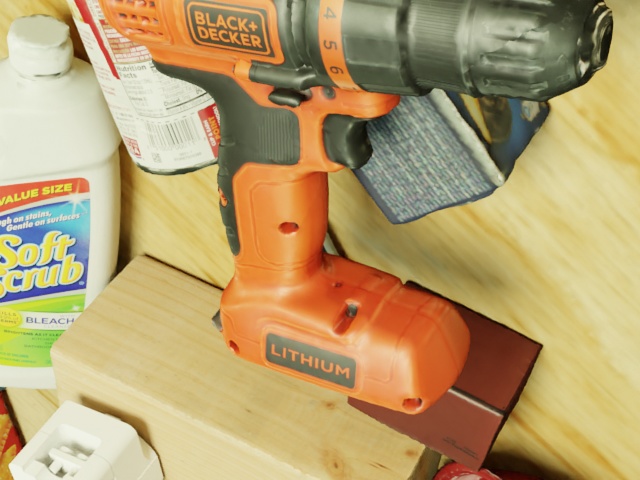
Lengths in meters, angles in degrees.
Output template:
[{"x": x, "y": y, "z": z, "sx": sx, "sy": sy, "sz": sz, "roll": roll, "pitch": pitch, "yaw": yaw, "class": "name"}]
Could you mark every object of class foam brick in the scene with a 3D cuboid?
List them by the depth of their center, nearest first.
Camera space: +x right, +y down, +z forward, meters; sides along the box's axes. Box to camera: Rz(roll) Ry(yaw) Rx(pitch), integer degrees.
[{"x": 0.060, "y": 0.068, "z": 0.533, "sx": 0.078, "sy": 0.051, "sz": 0.053, "roll": 26, "pitch": 138, "yaw": 14, "class": "foam brick"}]

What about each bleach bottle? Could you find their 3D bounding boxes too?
[{"x": -0.164, "y": -0.015, "z": 0.600, "sx": 0.102, "sy": 0.068, "sz": 0.251, "roll": 5, "pitch": 135, "yaw": -9, "class": "bleach bottle"}]

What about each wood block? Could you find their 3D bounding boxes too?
[{"x": -0.040, "y": 0.101, "z": 0.607, "sx": 0.206, "sy": 0.090, "sz": 0.091, "roll": 23, "pitch": 137, "yaw": 17, "class": "wood block"}]

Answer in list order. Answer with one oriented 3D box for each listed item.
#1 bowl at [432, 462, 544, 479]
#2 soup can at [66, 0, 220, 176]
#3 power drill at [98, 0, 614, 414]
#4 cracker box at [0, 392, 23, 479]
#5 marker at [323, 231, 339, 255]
[{"x": 0.120, "y": 0.186, "z": 0.562, "sx": 0.162, "sy": 0.055, "sz": 0.162, "roll": 47, "pitch": 146, "yaw": 47, "class": "bowl"}, {"x": -0.070, "y": -0.088, "z": 0.476, "sx": 0.069, "sy": 0.068, "sz": 0.102, "roll": 6, "pitch": 130, "yaw": 32, "class": "soup can"}, {"x": 0.013, "y": -0.025, "z": 0.392, "sx": 0.185, "sy": 0.057, "sz": 0.188, "roll": 16, "pitch": 132, "yaw": 30, "class": "power drill"}, {"x": -0.329, "y": 0.151, "z": 0.876, "sx": 0.164, "sy": 0.072, "sz": 0.214, "roll": 15, "pitch": 133, "yaw": 24, "class": "cracker box"}, {"x": -0.004, "y": 0.001, "z": 0.544, "sx": 0.020, "sy": 0.020, "sz": 0.121, "roll": -6, "pitch": 122, "yaw": 39, "class": "marker"}]
